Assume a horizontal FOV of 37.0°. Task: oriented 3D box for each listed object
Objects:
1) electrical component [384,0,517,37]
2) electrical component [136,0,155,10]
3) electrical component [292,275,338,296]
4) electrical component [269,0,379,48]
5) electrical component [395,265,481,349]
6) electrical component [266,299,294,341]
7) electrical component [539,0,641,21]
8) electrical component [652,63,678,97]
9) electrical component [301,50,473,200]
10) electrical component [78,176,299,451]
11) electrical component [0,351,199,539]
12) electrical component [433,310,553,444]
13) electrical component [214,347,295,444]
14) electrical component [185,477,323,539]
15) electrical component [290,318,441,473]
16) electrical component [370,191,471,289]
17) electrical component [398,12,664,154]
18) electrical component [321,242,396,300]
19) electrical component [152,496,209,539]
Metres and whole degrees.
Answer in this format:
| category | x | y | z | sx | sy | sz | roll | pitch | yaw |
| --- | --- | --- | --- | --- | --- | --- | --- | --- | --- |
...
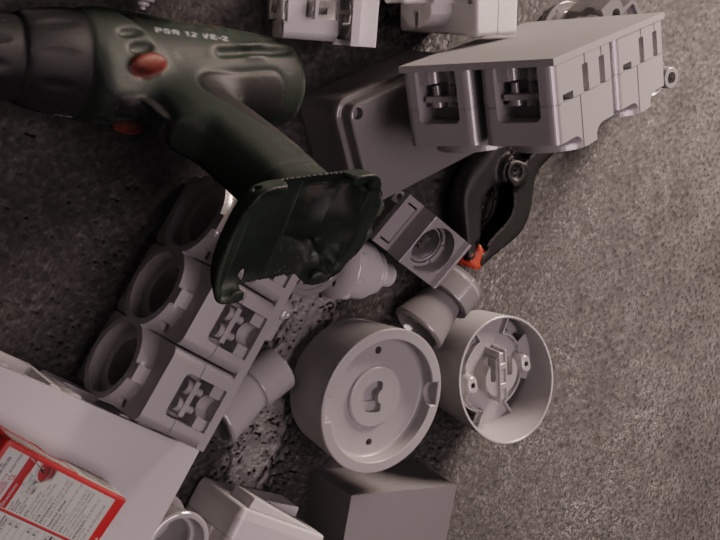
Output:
| category | x | y | z | sx | sy | sz | roll | pitch | yaw |
| --- | --- | --- | --- | --- | --- | --- | --- | --- | --- |
| electrical component | 0.053 | -0.186 | 0.739 | 0.076 | 0.083 | 0.047 | -12 | 109 | -35 |
| electrical component | -0.112 | -0.198 | 0.624 | 0.061 | 0.062 | 0.096 | 2 | 101 | -38 |
| electrical component | -0.046 | -0.014 | 0.734 | 0.055 | 0.047 | 0.055 | -11 | 109 | -35 |
| electrical component | -0.024 | -0.168 | 0.696 | 0.064 | 0.081 | 0.042 | 2 | 102 | -15 |
| electrical component | 0.061 | 0.026 | 0.829 | 0.055 | 0.045 | 0.045 | -48 | 126 | -17 |
| electrical component | -0.078 | 0.037 | 0.728 | 0.048 | 0.048 | 0.062 | 29 | 92 | -39 |
| electrical component | 0.177 | -0.183 | 0.851 | 0.078 | 0.057 | 0.058 | -46 | 125 | -18 |
| electrical component | 0.235 | -0.163 | 0.898 | 0.048 | 0.062 | 0.048 | -11 | 109 | -35 |
| electrical component | 0.024 | -0.102 | 0.757 | 0.113 | 0.057 | 0.078 | -29 | 118 | -28 |
| electrical component | -0.105 | 0.022 | 0.672 | 0.062 | 0.089 | 0.150 | 34 | 81 | -38 |
| electrical component | -0.189 | 0.114 | 0.652 | 0.150 | 0.062 | 0.089 | 33 | 82 | -38 |
| electrical component | 0.106 | 0.083 | 0.867 | 0.099 | 0.064 | 0.099 | -11 | 109 | -35 |
| electrical component | -0.078 | 0.084 | 0.743 | 0.065 | 0.044 | 0.044 | -36 | 122 | -30 |
| electrical component | -0.074 | 0.189 | 0.761 | 0.096 | 0.062 | 0.061 | 31 | 83 | -39 |
| electrical component | -0.001 | 0.087 | 0.789 | 0.108 | 0.060 | 0.108 | -11 | 109 | -35 |
| electrical component | 0.038 | -0.026 | 0.782 | 0.042 | 0.064 | 0.081 | -51 | 133 | 3 |
| electrical component | 0.123 | -0.126 | 0.723 | 0.186 | 0.105 | 0.060 | -30 | 118 | -50 |
| electrical component | 0.000 | 0.000 | 0.777 | 0.062 | 0.048 | 0.048 | 11 | 96 | -46 |
| electrical component | -0.133 | 0.171 | 0.715 | 0.045 | 0.055 | 0.045 | -11 | 109 | -35 |
